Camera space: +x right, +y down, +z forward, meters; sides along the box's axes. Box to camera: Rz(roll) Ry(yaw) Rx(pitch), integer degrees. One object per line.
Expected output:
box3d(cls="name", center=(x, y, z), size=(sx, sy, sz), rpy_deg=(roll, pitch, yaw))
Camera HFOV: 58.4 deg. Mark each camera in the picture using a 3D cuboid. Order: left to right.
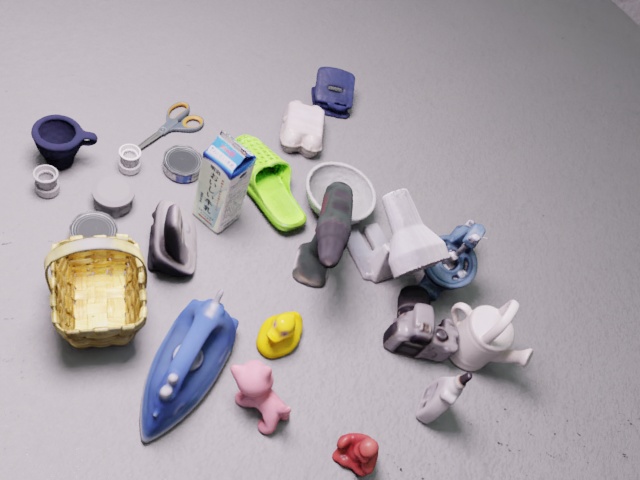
box3d(cls="camera", center=(0.212, 0.164, 1.176), size=(0.143, 0.100, 0.137), rpy_deg=(15, 54, -11))

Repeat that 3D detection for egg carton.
box3d(cls="egg carton", center=(-0.042, -0.273, 1.395), size=(0.107, 0.069, 0.150), rpy_deg=(12, 54, -13))

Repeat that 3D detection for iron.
box3d(cls="iron", center=(-0.224, 0.204, 0.960), size=(0.118, 0.141, 0.258), rpy_deg=(26, 52, -2))

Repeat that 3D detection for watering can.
box3d(cls="watering can", center=(0.346, 0.187, 1.153), size=(0.173, 0.194, 0.101), rpy_deg=(24, 52, -4))

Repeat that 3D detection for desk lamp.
box3d(cls="desk lamp", center=(0.155, 0.006, 1.190), size=(0.118, 0.213, 0.203), rpy_deg=(-15, 64, -28))

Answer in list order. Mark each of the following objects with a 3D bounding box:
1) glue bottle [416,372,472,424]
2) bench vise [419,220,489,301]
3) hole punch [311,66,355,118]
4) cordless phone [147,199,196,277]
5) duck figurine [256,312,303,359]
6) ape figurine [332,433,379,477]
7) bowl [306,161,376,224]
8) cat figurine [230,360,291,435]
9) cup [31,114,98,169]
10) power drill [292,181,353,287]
box3d(cls="glue bottle", center=(0.235, 0.282, 1.060), size=(0.037, 0.173, 0.078), rpy_deg=(31, 52, 2))
box3d(cls="bench vise", center=(0.293, 0.009, 1.236), size=(0.121, 0.219, 0.207), rpy_deg=(21, 53, -6))
box3d(cls="hole punch", center=(0.037, -0.383, 1.485), size=(0.109, 0.091, 0.101), rpy_deg=(8, 55, -16))
box3d(cls="cordless phone", center=(-0.269, -0.028, 1.071), size=(0.094, 0.185, 0.147), rpy_deg=(2, 57, -19))
box3d(cls="duck figurine", center=(-0.069, 0.166, 1.078), size=(0.077, 0.086, 0.105), rpy_deg=(42, 53, 10))
box3d(cls="ape figurine", center=(0.072, 0.367, 0.993), size=(0.076, 0.092, 0.077), rpy_deg=(-13, 63, -27))
box3d(cls="bowl", center=(0.040, -0.093, 1.301), size=(0.168, 0.074, 0.167), rpy_deg=(10, 55, -14))
box3d(cls="cat figurine", center=(-0.098, 0.259, 0.985), size=(0.127, 0.117, 0.067), rpy_deg=(43, 54, 11))
box3d(cls="cup", center=(-0.507, -0.187, 1.145), size=(0.118, 0.095, 0.091), rpy_deg=(0, 58, -20))
box3d(cls="power drill", center=(0.010, 0.004, 1.140), size=(0.076, 0.208, 0.229), rpy_deg=(18, 53, -8))
